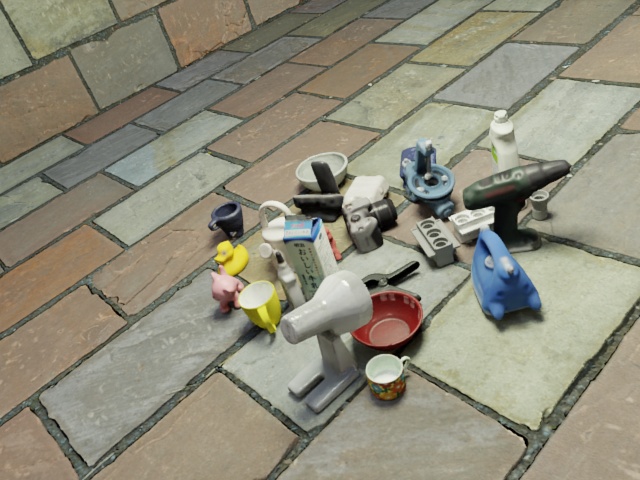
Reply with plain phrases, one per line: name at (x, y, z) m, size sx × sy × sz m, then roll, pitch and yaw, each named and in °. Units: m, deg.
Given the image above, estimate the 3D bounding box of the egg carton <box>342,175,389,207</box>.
egg carton at (0.131, -0.124, 1.614) m, size 0.107 × 0.069 × 0.150 m, roll 2°, pitch 40°, yaw 27°

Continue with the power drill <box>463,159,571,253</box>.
power drill at (0.443, -0.075, 1.287) m, size 0.229 × 0.209 × 0.075 m, roll -9°, pitch 37°, yaw 14°

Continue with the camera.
camera at (0.134, -0.058, 1.497) m, size 0.137 × 0.101 × 0.143 m, roll -20°, pitch 35°, yaw -2°

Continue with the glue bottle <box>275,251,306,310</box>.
glue bottle at (-0.071, 0.095, 1.322) m, size 0.037 × 0.173 × 0.078 m, roll -27°, pitch 36°, yaw -11°

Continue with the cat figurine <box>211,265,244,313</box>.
cat figurine at (-0.235, 0.114, 1.419) m, size 0.067 × 0.118 × 0.127 m, roll -18°, pitch 35°, yaw 1°

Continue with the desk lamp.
desk lamp at (0.013, 0.190, 1.121) m, size 0.204 × 0.214 × 0.117 m, roll -38°, pitch 40°, yaw -25°

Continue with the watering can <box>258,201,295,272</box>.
watering can at (-0.097, -0.012, 1.459) m, size 0.100 × 0.194 × 0.173 m, roll -12°, pitch 36°, yaw 9°

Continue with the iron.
iron at (0.373, 0.044, 1.218) m, size 0.118 × 0.142 × 0.258 m, roll -16°, pitch 35°, yaw 5°

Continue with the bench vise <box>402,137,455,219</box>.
bench vise at (0.260, -0.177, 1.497) m, size 0.122 × 0.220 × 0.206 m, roll -36°, pitch 39°, yaw -23°

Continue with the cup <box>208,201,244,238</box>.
cup at (-0.267, -0.044, 1.664) m, size 0.091 × 0.095 × 0.118 m, roll 16°, pitch 48°, yaw 39°

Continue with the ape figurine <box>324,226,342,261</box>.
ape figurine at (0.014, 0.005, 1.474) m, size 0.076 × 0.092 × 0.078 m, roll 0°, pitch 39°, yaw 24°

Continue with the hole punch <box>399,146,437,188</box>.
hole punch at (0.285, -0.209, 1.639) m, size 0.108 × 0.091 × 0.101 m, roll -3°, pitch 38°, yaw 21°

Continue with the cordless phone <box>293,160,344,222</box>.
cordless phone at (-0.012, -0.148, 1.611) m, size 0.147 × 0.185 × 0.094 m, roll -2°, pitch 39°, yaw 23°

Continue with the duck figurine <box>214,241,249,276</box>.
duck figurine at (-0.245, 0.041, 1.548) m, size 0.077 × 0.086 × 0.105 m, roll 12°, pitch 45°, yaw 36°

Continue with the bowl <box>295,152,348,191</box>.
bowl at (0.013, -0.198, 1.762) m, size 0.167 × 0.075 × 0.167 m, roll -12°, pitch 36°, yaw 9°
